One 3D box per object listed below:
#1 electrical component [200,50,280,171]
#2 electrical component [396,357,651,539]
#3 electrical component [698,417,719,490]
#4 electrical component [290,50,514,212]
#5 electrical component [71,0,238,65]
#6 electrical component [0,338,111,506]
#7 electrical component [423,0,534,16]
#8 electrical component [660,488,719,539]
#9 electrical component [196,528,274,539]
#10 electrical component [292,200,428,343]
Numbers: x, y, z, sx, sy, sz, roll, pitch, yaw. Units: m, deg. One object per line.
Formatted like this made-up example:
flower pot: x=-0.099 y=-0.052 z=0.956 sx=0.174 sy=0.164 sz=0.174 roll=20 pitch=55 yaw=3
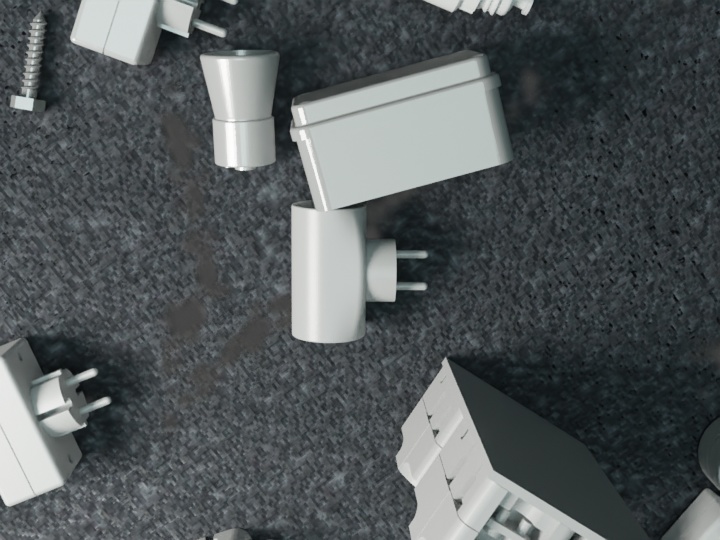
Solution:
electrical component: x=-0.066 y=-0.089 z=0.606 sx=0.044 sy=0.044 sz=0.065 roll=-2 pitch=106 yaw=-2
electrical component: x=0.083 y=0.123 z=0.577 sx=0.105 sy=0.186 sz=0.060 roll=32 pitch=98 yaw=-8
electrical component: x=0.265 y=0.086 z=0.633 sx=0.052 sy=0.073 sz=0.138 roll=37 pitch=98 yaw=-8
electrical component: x=0.021 y=-0.079 z=0.592 sx=0.113 sy=0.078 sz=0.057 roll=-15 pitch=104 yaw=1
electrical component: x=-0.106 y=-0.151 z=0.589 sx=0.076 sy=0.047 sz=0.083 roll=20 pitch=100 yaw=-5
electrical component: x=-0.185 y=0.081 z=0.632 sx=0.076 sy=0.047 sz=0.083 roll=-22 pitch=101 yaw=3
electrical component: x=0.059 y=-0.162 z=0.596 sx=0.078 sy=0.040 sz=0.040 roll=22 pitch=100 yaw=-6
electrical component: x=0.238 y=0.186 z=0.651 sx=0.083 sy=0.075 sz=0.047 roll=37 pitch=98 yaw=-8
electrical component: x=-0.086 y=0.197 z=0.652 sx=0.078 sy=0.057 sz=0.058 roll=-18 pitch=101 yaw=2
electrical component: x=0.000 y=0.000 z=0.624 sx=0.079 sy=0.043 sz=0.077 roll=0 pitch=101 yaw=-2
